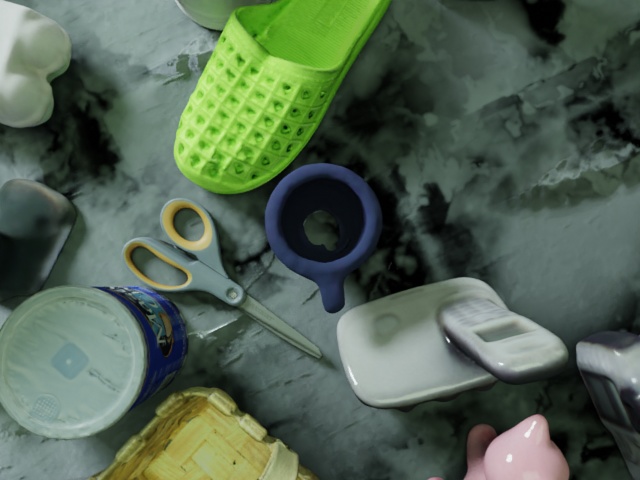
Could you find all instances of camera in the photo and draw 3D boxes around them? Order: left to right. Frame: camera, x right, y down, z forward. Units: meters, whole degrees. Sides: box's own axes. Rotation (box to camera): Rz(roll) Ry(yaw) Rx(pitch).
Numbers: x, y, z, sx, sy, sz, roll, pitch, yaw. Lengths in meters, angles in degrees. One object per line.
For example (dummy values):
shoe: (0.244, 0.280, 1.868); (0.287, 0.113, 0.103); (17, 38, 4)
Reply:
camera: (0.314, 0.131, 0.478); (0.137, 0.101, 0.143); (-24, 86, -3)

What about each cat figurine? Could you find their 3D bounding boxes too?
cat figurine: (0.147, 0.200, 0.460); (0.067, 0.117, 0.128); (38, 86, 2)

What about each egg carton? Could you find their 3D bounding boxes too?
egg carton: (-0.299, -0.162, 0.502); (0.150, 0.069, 0.107); (15, 85, 0)

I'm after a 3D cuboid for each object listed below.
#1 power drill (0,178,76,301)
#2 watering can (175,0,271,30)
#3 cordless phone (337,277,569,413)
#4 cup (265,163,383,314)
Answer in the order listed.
power drill: (-0.267, -0.016, 0.422); (0.075, 0.208, 0.230); (23, 85, 1)
watering can: (-0.085, -0.262, 0.453); (0.101, 0.194, 0.173); (40, 86, 2)
cordless phone: (0.091, 0.083, 0.434); (0.147, 0.185, 0.094); (-18, 86, -3)
cup: (0.004, 0.002, 0.484); (0.091, 0.095, 0.118); (-8, 85, -2)
